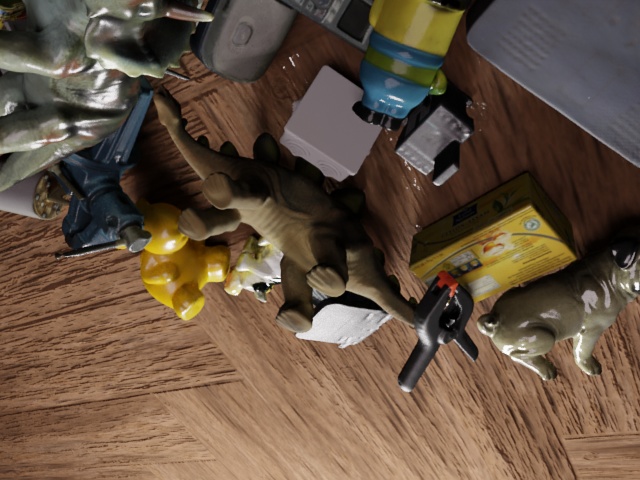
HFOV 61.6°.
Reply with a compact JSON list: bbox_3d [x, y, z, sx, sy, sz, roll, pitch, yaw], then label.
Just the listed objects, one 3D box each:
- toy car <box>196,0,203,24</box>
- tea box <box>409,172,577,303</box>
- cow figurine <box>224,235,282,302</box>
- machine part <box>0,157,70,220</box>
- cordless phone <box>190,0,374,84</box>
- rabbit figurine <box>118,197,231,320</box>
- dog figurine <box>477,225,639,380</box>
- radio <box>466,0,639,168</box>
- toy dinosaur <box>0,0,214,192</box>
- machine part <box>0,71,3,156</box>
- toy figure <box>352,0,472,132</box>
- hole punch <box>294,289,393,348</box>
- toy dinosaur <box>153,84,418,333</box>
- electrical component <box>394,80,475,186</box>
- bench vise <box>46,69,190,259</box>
[{"bbox_3d":[-0.140,-0.275,0.534,0.073,0.056,0.201,33,130,-11],"label":"toy car"},{"bbox_3d":[0.203,0.007,0.648,0.170,0.068,0.098,-31,116,34],"label":"tea box"},{"bbox_3d":[-0.067,0.034,0.761,0.098,0.068,0.167,30,132,-15],"label":"cow figurine"},{"bbox_3d":[-0.465,-0.082,0.782,0.243,0.079,0.079,12,131,7],"label":"machine part"},{"bbox_3d":[-0.020,-0.206,0.531,0.184,0.089,0.146,24,110,-22],"label":"cordless phone"},{"bbox_3d":[-0.210,0.003,0.747,0.162,0.122,0.173,35,154,16],"label":"rabbit figurine"},{"bbox_3d":[0.295,0.056,0.628,0.172,0.121,0.190,-1,129,-19],"label":"dog figurine"},{"bbox_3d":[0.258,-0.176,0.480,0.229,0.073,0.131,30,130,-10],"label":"radio"},{"bbox_3d":[-0.230,-0.151,0.496,0.192,0.131,0.405,-1,159,-32],"label":"toy dinosaur"},{"bbox_3d":[-0.466,-0.200,0.681,0.201,0.087,0.201,-22,121,31],"label":"machine part"},{"bbox_3d":[0.088,-0.188,0.496,0.082,0.089,0.180,3,119,-34],"label":"toy figure"},{"bbox_3d":[0.031,0.088,0.771,0.116,0.092,0.142,17,135,-25],"label":"hole punch"},{"bbox_3d":[-0.001,-0.002,0.619,0.105,0.199,0.471,-31,114,34],"label":"toy dinosaur"},{"bbox_3d":[0.116,-0.106,0.550,0.048,0.119,0.075,35,132,-12],"label":"electrical component"},{"bbox_3d":[-0.253,-0.106,0.638,0.129,0.224,0.240,4,131,-47],"label":"bench vise"}]
